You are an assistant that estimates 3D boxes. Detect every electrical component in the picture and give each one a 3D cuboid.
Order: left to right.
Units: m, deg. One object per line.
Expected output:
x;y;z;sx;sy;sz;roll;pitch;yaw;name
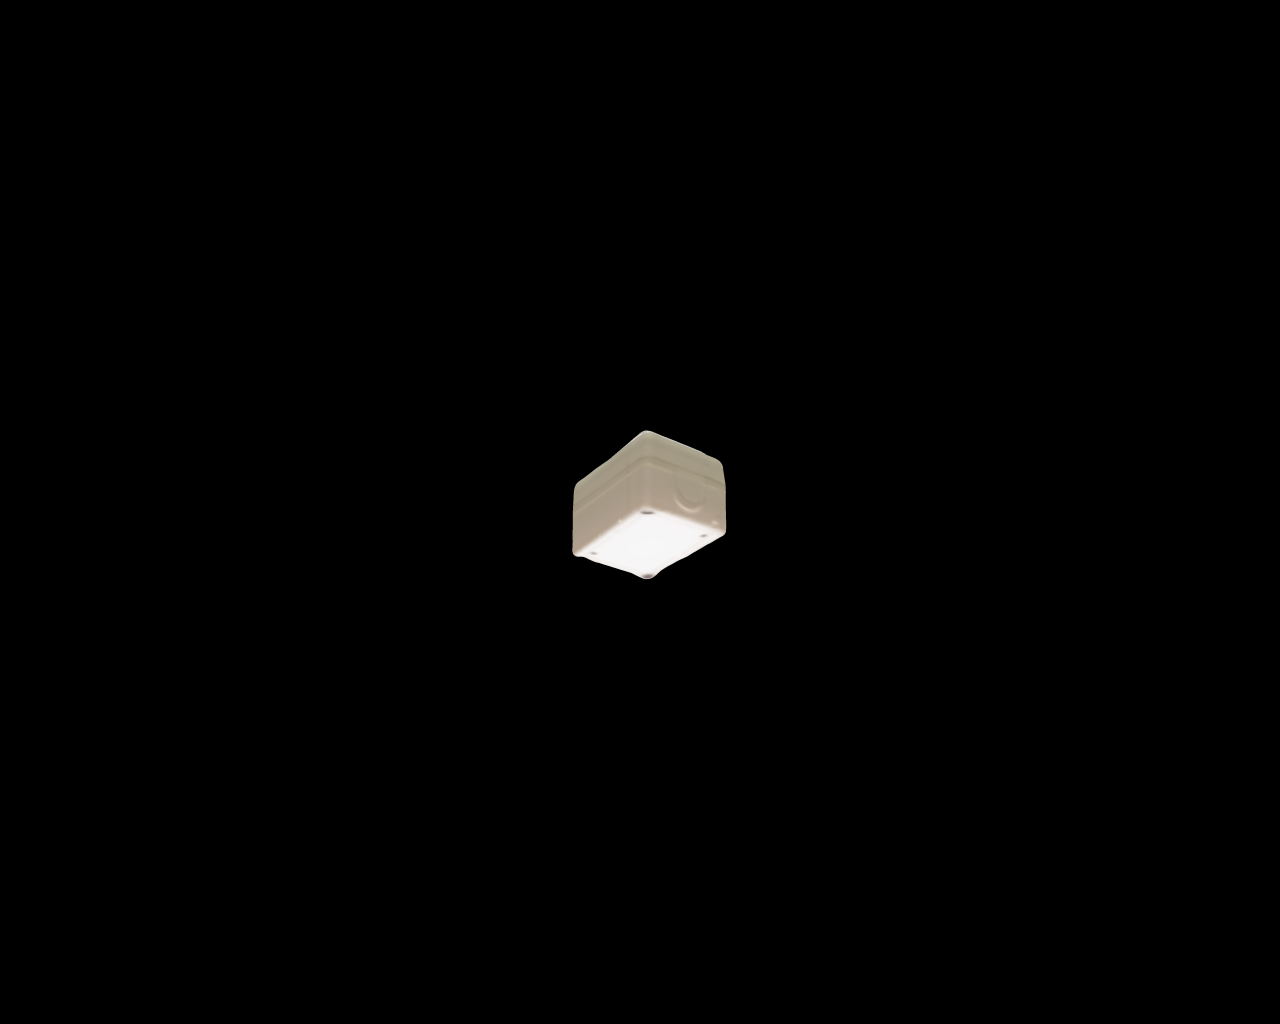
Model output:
0.001;-0.003;0.650;0.062;0.061;0.096;19;-34;-31;electrical component
